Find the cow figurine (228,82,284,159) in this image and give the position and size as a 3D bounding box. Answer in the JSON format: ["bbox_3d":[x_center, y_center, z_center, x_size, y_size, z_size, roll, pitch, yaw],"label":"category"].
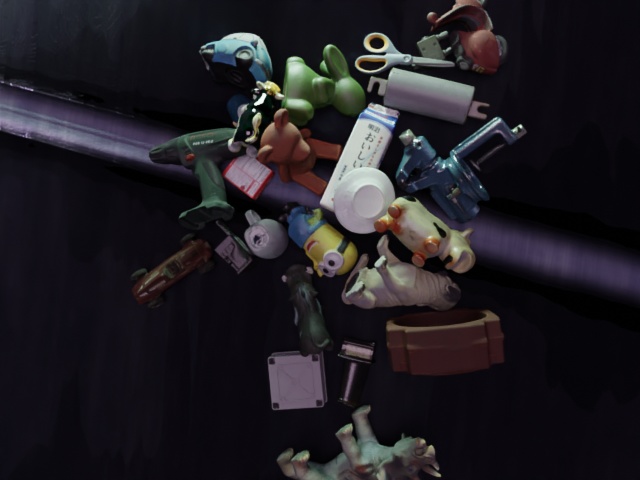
[{"bbox_3d":[-0.119,-0.248,1.044,0.068,0.098,0.167,22,74,-11],"label":"cow figurine"}]

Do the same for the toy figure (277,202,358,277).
[{"bbox_3d":[-0.001,-0.005,1.088,0.089,0.082,0.180,-38,75,-22],"label":"toy figure"}]

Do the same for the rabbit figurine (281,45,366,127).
[{"bbox_3d":[0.011,-0.304,1.101,0.170,0.121,0.159,6,82,-10],"label":"rabbit figurine"}]

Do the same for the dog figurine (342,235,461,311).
[{"bbox_3d":[0.160,0.107,1.063,0.190,0.121,0.172,34,134,-12],"label":"dog figurine"}]

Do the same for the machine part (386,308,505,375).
[{"bbox_3d":[0.225,0.184,0.988,0.202,0.201,0.087,-8,89,7],"label":"machine part"}]

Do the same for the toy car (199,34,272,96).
[{"bbox_3d":[-0.163,-0.378,1.125,0.162,0.109,0.103,19,67,19],"label":"toy car"}]

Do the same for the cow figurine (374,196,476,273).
[{"bbox_3d":[0.213,-0.009,1.031,0.195,0.127,0.085,40,134,7],"label":"cow figurine"}]

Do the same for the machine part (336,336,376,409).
[{"bbox_3d":[0.069,0.269,1.090,0.084,0.039,0.138,9,87,0],"label":"machine part"}]

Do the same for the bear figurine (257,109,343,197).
[{"bbox_3d":[-0.038,-0.169,1.043,0.132,0.196,0.120,23,88,7],"label":"bear figurine"}]

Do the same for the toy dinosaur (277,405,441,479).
[{"bbox_3d":[0.044,0.467,1.050,0.405,0.131,0.192,-33,83,11],"label":"toy dinosaur"}]

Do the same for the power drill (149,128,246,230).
[{"bbox_3d":[-0.253,-0.128,1.111,0.232,0.086,0.207,-14,62,16],"label":"power drill"}]

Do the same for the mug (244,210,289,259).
[{"bbox_3d":[-0.117,-0.015,1.092,0.081,0.107,0.109,-26,87,5],"label":"mug"}]

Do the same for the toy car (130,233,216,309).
[{"bbox_3d":[-0.318,0.068,1.145,0.202,0.053,0.089,-33,87,4],"label":"toy car"}]

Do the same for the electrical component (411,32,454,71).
[{"bbox_3d":[0.227,-0.386,1.102,0.094,0.021,0.063,-24,84,7],"label":"electrical component"}]

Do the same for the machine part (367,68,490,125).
[{"bbox_3d":[0.216,-0.287,1.072,0.243,0.079,0.079,17,90,9],"label":"machine part"}]

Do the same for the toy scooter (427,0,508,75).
[{"bbox_3d":[0.284,-0.405,1.056,0.135,0.075,0.184,-14,83,-18],"label":"toy scooter"}]

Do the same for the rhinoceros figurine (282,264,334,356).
[{"bbox_3d":[-0.029,0.139,1.065,0.073,0.112,0.190,-17,60,3],"label":"rhinoceros figurine"}]

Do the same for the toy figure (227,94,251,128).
[{"bbox_3d":[-0.134,-0.236,1.130,0.064,0.058,0.154,-43,84,23],"label":"toy figure"}]

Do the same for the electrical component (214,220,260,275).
[{"bbox_3d":[-0.184,0.016,1.116,0.119,0.075,0.048,44,93,3],"label":"electrical component"}]

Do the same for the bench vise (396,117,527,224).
[{"bbox_3d":[0.271,-0.157,1.028,0.240,0.129,0.223,-37,91,22],"label":"bench vise"}]
